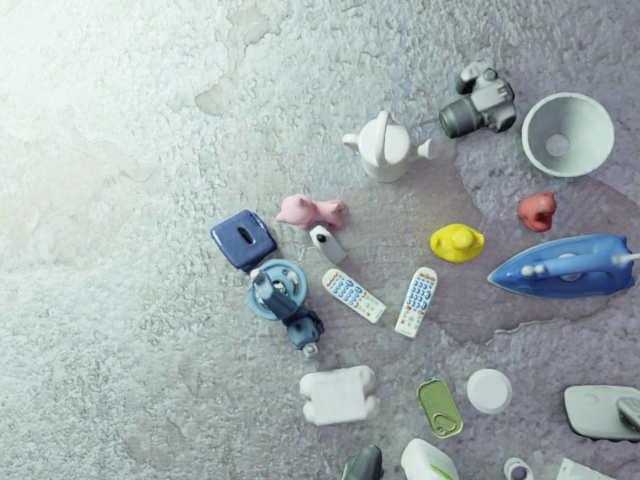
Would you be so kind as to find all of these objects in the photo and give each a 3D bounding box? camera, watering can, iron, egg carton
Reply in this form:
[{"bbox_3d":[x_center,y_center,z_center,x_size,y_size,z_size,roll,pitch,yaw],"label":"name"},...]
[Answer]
[{"bbox_3d":[0.300,-0.271,1.126,0.137,0.101,0.143,-24,80,4],"label":"camera"},{"bbox_3d":[0.131,-0.183,1.089,0.172,0.194,0.101,-12,81,6],"label":"watering can"},{"bbox_3d":[0.444,0.051,1.040,0.258,0.141,0.119,-9,81,7],"label":"iron"},{"bbox_3d":[0.039,0.302,1.098,0.150,0.069,0.107,-11,81,6],"label":"egg carton"}]

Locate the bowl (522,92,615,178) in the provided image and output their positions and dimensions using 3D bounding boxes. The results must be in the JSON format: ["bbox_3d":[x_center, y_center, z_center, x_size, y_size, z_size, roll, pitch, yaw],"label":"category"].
[{"bbox_3d":[0.470,-0.193,1.105,0.167,0.075,0.167,-1,82,8],"label":"bowl"}]

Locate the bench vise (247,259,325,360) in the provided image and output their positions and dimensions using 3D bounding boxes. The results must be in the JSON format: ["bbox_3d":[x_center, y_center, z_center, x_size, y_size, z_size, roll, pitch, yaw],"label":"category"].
[{"bbox_3d":[-0.056,0.116,1.061,0.207,0.220,0.121,42,90,11],"label":"bench vise"}]

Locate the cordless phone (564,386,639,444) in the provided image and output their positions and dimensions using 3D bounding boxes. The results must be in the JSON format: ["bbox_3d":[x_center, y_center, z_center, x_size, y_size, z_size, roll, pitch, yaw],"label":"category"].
[{"bbox_3d":[0.508,0.304,0.974,0.147,0.185,0.094,-3,82,8],"label":"cordless phone"}]

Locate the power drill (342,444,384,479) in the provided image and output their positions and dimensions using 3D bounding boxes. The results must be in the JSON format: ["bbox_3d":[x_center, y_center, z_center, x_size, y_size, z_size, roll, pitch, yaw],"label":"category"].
[{"bbox_3d":[0.065,0.452,1.003,0.075,0.208,0.230,15,85,10],"label":"power drill"}]

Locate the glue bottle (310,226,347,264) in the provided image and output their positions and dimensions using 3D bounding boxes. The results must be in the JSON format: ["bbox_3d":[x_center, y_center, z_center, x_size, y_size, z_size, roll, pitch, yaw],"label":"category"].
[{"bbox_3d":[0.010,0.004,1.091,0.037,0.173,0.078,-41,79,1],"label":"glue bottle"}]

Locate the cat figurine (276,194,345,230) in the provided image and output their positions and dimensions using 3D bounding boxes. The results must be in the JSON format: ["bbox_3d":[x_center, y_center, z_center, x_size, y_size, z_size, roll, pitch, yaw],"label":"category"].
[{"bbox_3d":[-0.020,-0.059,1.132,0.127,0.118,0.067,-2,82,8],"label":"cat figurine"}]

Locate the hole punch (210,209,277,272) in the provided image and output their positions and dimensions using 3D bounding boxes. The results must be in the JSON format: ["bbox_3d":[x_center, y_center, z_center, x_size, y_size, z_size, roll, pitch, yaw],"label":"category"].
[{"bbox_3d":[-0.153,-0.003,1.156,0.101,0.091,0.108,-38,79,1],"label":"hole punch"}]

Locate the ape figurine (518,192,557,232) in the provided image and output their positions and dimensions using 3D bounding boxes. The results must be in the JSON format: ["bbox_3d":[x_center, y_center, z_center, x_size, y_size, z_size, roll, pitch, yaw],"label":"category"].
[{"bbox_3d":[0.420,-0.059,1.084,0.076,0.092,0.078,33,88,11],"label":"ape figurine"}]

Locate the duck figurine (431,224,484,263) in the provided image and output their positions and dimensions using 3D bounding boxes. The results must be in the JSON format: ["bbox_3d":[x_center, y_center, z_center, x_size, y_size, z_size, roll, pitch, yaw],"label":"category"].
[{"bbox_3d":[0.266,0.003,1.100,0.104,0.086,0.077,1,82,8],"label":"duck figurine"}]
